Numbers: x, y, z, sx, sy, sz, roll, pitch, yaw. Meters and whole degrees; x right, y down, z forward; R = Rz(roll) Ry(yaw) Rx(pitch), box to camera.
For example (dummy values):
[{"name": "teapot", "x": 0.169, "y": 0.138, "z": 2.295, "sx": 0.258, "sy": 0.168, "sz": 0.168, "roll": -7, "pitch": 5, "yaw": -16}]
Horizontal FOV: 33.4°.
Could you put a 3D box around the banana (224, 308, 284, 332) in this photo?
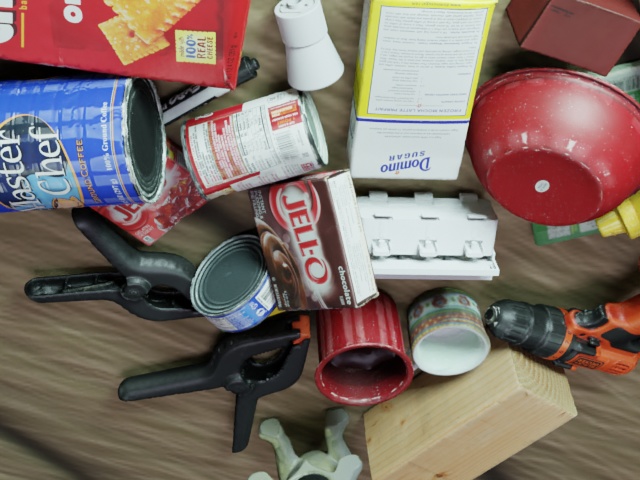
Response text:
[{"name": "banana", "x": -0.023, "y": 0.044, "z": 0.988, "sx": 0.198, "sy": 0.037, "sz": 0.069, "roll": -20, "pitch": 177, "yaw": 18}]

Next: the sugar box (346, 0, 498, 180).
[{"name": "sugar box", "x": 0.074, "y": -0.124, "z": 0.830, "sx": 0.093, "sy": 0.048, "sz": 0.176, "roll": 1, "pitch": 138, "yaw": -5}]

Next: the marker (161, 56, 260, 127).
[{"name": "marker", "x": -0.100, "y": -0.112, "z": 0.845, "sx": 0.121, "sy": 0.020, "sz": 0.020, "roll": -25, "pitch": 131, "yaw": 19}]

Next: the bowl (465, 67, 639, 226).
[{"name": "bowl", "x": 0.184, "y": -0.061, "z": 0.851, "sx": 0.162, "sy": 0.055, "sz": 0.162, "roll": 16, "pitch": 145, "yaw": 11}]

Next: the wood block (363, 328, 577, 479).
[{"name": "wood block", "x": 0.150, "y": 0.182, "z": 1.108, "sx": 0.090, "sy": 0.090, "sz": 0.206, "roll": 30, "pitch": 125, "yaw": -31}]

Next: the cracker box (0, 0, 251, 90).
[{"name": "cracker box", "x": -0.150, "y": -0.196, "z": 0.721, "sx": 0.213, "sy": 0.072, "sz": 0.164, "roll": 6, "pitch": 134, "yaw": -10}]

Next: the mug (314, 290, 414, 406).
[{"name": "mug", "x": 0.036, "y": 0.108, "z": 1.030, "sx": 0.093, "sy": 0.081, "sz": 0.117, "roll": 6, "pitch": 133, "yaw": -11}]

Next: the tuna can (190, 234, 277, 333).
[{"name": "tuna can", "x": -0.072, "y": 0.039, "z": 0.951, "sx": 0.086, "sy": 0.086, "sz": 0.033, "roll": -26, "pitch": 133, "yaw": 19}]

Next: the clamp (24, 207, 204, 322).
[{"name": "clamp", "x": -0.170, "y": 0.027, "z": 0.965, "sx": 0.171, "sy": 0.039, "sz": 0.120, "roll": 11, "pitch": 138, "yaw": -23}]

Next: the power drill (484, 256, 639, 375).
[{"name": "power drill", "x": 0.273, "y": 0.062, "z": 1.001, "sx": 0.184, "sy": 0.057, "sz": 0.188, "roll": 16, "pitch": 146, "yaw": -28}]

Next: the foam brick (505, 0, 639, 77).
[{"name": "foam brick", "x": 0.188, "y": -0.166, "z": 0.793, "sx": 0.078, "sy": 0.051, "sz": 0.053, "roll": 15, "pitch": 130, "yaw": -19}]

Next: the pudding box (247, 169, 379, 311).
[{"name": "pudding box", "x": -0.006, "y": 0.001, "z": 0.892, "sx": 0.090, "sy": 0.039, "sz": 0.113, "roll": -5, "pitch": 105, "yaw": 43}]

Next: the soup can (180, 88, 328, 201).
[{"name": "soup can", "x": -0.052, "y": -0.077, "z": 0.850, "sx": 0.102, "sy": 0.068, "sz": 0.068, "roll": -15, "pitch": 134, "yaw": 10}]

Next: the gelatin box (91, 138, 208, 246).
[{"name": "gelatin box", "x": -0.143, "y": -0.042, "z": 0.903, "sx": 0.089, "sy": 0.030, "sz": 0.073, "roll": -34, "pitch": 128, "yaw": 26}]

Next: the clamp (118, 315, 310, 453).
[{"name": "clamp", "x": -0.078, "y": 0.145, "z": 1.089, "sx": 0.210, "sy": 0.036, "sz": 0.164, "roll": -33, "pitch": 129, "yaw": 25}]

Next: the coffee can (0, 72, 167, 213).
[{"name": "coffee can", "x": -0.197, "y": -0.074, "z": 0.806, "sx": 0.140, "sy": 0.102, "sz": 0.103, "roll": -3, "pitch": 135, "yaw": 8}]

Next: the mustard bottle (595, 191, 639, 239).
[{"name": "mustard bottle", "x": 0.324, "y": -0.050, "z": 0.899, "sx": 0.192, "sy": 0.058, "sz": 0.096, "roll": -26, "pitch": 153, "yaw": 13}]
